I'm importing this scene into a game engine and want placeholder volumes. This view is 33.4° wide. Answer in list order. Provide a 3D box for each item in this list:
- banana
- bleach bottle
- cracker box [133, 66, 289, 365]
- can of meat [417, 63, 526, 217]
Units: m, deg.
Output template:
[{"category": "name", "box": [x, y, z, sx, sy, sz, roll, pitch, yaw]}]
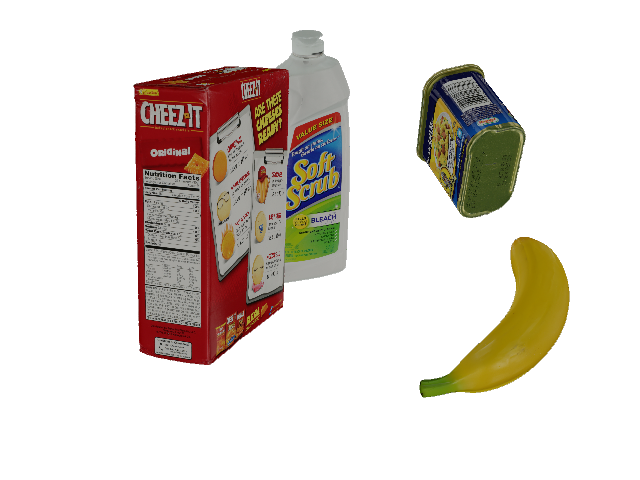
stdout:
[{"category": "banana", "box": [0.136, 0.048, 0.738, 0.070, 0.037, 0.197, 13, 34, 25]}, {"category": "bleach bottle", "box": [-0.021, -0.084, 1.070, 0.102, 0.251, 0.068, -9, 28, -17]}, {"category": "cracker box", "box": [-0.086, -0.027, 0.865, 0.072, 0.214, 0.164, 6, 15, 18]}, {"category": "can of meat", "box": [0.126, -0.082, 0.901, 0.057, 0.102, 0.084, -14, 48, -15]}]
